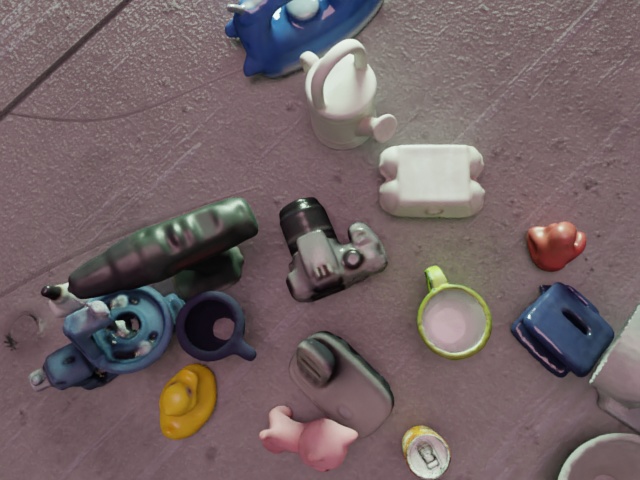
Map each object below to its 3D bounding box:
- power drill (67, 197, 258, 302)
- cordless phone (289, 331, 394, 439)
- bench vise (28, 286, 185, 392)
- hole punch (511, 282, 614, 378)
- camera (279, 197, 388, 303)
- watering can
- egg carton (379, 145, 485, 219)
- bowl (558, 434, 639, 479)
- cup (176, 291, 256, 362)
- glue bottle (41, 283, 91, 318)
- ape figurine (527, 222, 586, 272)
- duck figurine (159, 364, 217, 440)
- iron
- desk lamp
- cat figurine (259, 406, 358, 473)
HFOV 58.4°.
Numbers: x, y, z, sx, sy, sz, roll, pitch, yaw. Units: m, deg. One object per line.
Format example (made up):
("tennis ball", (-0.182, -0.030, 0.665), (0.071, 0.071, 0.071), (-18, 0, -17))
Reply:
("power drill", (-0.182, 0.027, 0.753), (0.229, 0.208, 0.075), (-28, 77, -2))
("cordless phone", (0.024, 0.180, 0.716), (0.147, 0.185, 0.094), (39, 83, 12))
("bench vise", (-0.280, 0.138, 0.730), (0.121, 0.220, 0.207), (40, 83, 12))
("hole punch", (0.323, 0.115, 0.756), (0.101, 0.091, 0.108), (-44, 78, -6))
("camera", (0.007, 0.003, 0.800), (0.143, 0.101, 0.137), (-22, 77, -1))
("watering can", (0.036, -0.204, 0.796), (0.172, 0.194, 0.101), (24, 80, 9))
("egg carton", (0.160, -0.084, 0.824), (0.150, 0.069, 0.107), (0, 77, 4))
("bowl", (0.369, 0.326, 0.714), (0.167, 0.075, 0.167), (-1, 77, 4))
("cup", (-0.129, 0.128, 0.785), (0.117, 0.095, 0.092), (33, 82, 11))
("glue bottle", (-0.325, 0.080, 0.771), (0.078, 0.173, 0.037), (-40, 77, -5))
("ape figurine", (0.324, 0.002, 0.781), (0.077, 0.092, 0.076), (29, 81, 10))
("duck figurine", (-0.188, 0.219, 0.774), (0.077, 0.086, 0.105), (20, 80, 9))
("iron", (-0.020, -0.354, 0.861), (0.258, 0.141, 0.118), (-26, 77, -2))
("desk lamp", (0.410, 0.168, 0.675), (0.203, 0.213, 0.118), (34, 82, 11))
("cat figurine", (-0.017, 0.259, 0.736), (0.127, 0.118, 0.067), (8, 78, 6))
